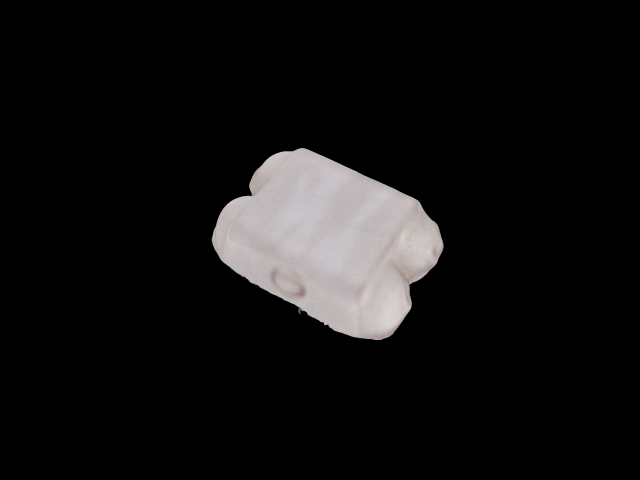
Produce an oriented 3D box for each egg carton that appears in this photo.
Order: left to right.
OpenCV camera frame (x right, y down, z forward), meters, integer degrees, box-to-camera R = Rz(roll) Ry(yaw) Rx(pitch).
[{"bbox_3d":[0.004,0.001,0.400,0.150,0.069,0.107,26,60,17],"label":"egg carton"}]
